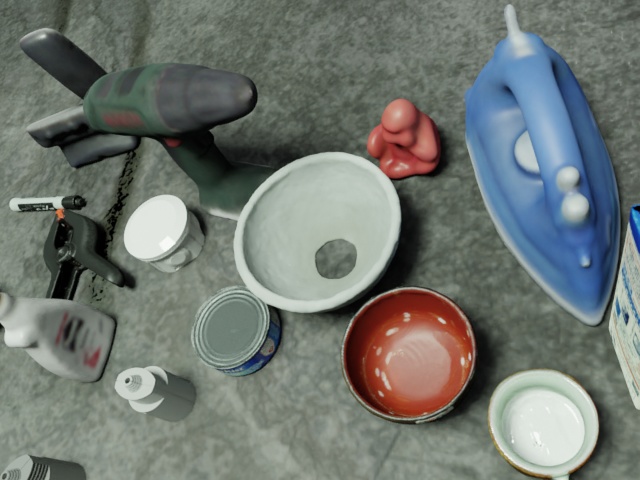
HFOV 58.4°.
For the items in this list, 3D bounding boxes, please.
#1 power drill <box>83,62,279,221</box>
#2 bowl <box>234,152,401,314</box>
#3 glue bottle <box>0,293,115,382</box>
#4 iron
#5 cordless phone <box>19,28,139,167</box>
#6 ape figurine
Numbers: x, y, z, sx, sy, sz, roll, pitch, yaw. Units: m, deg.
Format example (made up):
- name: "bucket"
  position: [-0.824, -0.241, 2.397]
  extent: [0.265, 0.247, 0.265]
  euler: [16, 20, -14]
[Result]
- name: "power drill"
  position: [-0.121, -0.101, 0.586]
  extent: [0.228, 0.209, 0.076]
  euler: [12, 68, 27]
- name: "bowl"
  position: [0.005, 0.002, 0.559]
  extent: [0.167, 0.075, 0.167]
  euler: [-10, 60, 17]
- name: "glue bottle"
  position: [-0.277, 0.085, 0.569]
  extent: [0.037, 0.174, 0.078]
  euler: [-7, 61, 19]
- name: "iron"
  position: [0.193, -0.070, 0.482]
  extent: [0.118, 0.142, 0.258]
  euler: [-16, 58, 14]
- name: "cordless phone"
  position: [-0.328, -0.188, 0.732]
  extent: [0.147, 0.185, 0.094]
  euler: [-19, 58, 12]
- name: "ape figurine"
  position: [0.085, -0.105, 0.575]
  extent: [0.076, 0.092, 0.077]
  euler: [-46, 56, -6]
